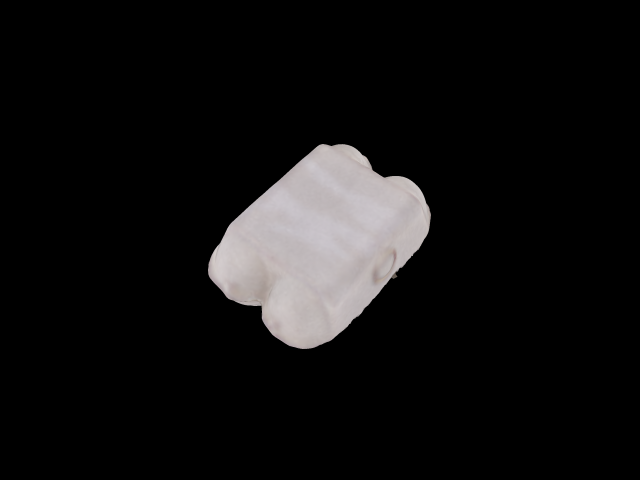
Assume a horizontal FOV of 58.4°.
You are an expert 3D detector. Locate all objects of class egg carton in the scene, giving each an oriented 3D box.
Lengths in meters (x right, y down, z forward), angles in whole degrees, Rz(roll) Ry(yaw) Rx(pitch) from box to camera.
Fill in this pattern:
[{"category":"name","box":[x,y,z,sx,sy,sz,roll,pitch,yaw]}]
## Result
[{"category":"egg carton","box":[0.004,0.001,0.400,0.107,0.069,0.150,33,62,20]}]
